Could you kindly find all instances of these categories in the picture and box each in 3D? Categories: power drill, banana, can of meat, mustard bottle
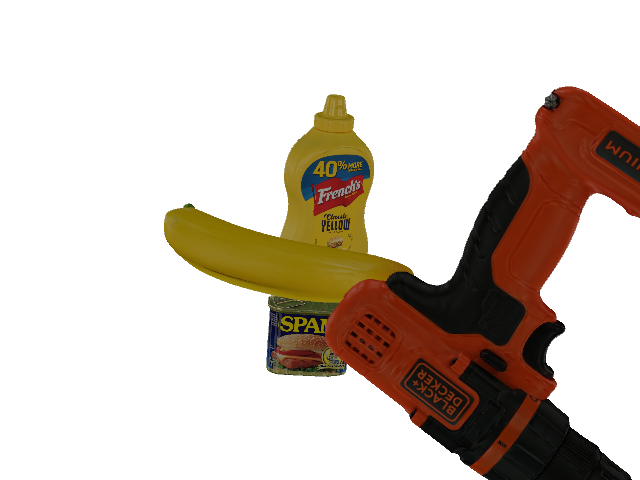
[{"bbox_3d":[0.120,0.034,0.528,0.184,0.188,0.057,36,11,5],"label":"power drill"},{"bbox_3d":[-0.037,0.007,0.704,0.198,0.037,0.069,19,36,31],"label":"banana"},{"bbox_3d":[-0.015,0.114,1.276,0.102,0.084,0.057,4,14,-3],"label":"can of meat"},{"bbox_3d":[0.009,-0.056,1.113,0.096,0.192,0.058,-4,21,-24],"label":"mustard bottle"}]
